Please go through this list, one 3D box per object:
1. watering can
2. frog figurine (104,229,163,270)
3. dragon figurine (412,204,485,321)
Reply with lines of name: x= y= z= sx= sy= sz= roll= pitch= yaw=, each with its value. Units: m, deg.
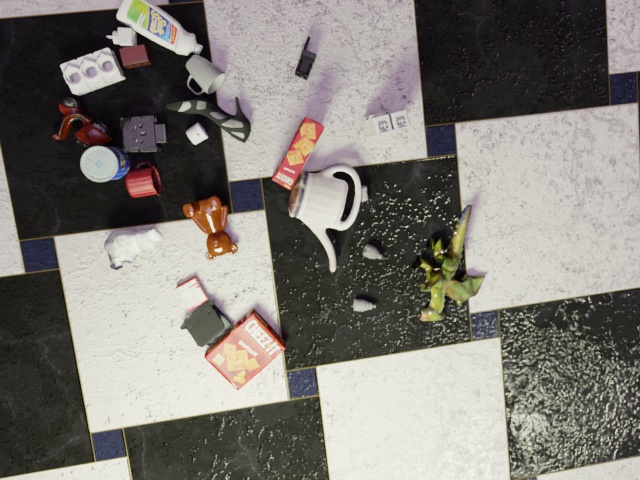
watering can: x=0.005 y=-0.083 z=1.640 sx=0.224 sy=0.104 sz=0.346 roll=15 pitch=95 yaw=-7
frog figurine: x=-0.566 y=0.002 z=1.562 sx=0.158 sy=0.137 sz=0.124 roll=-39 pitch=72 yaw=19
dragon figurine: x=0.456 y=0.104 z=1.737 sx=0.240 sy=0.124 sz=0.409 roll=35 pitch=94 yaw=-27
